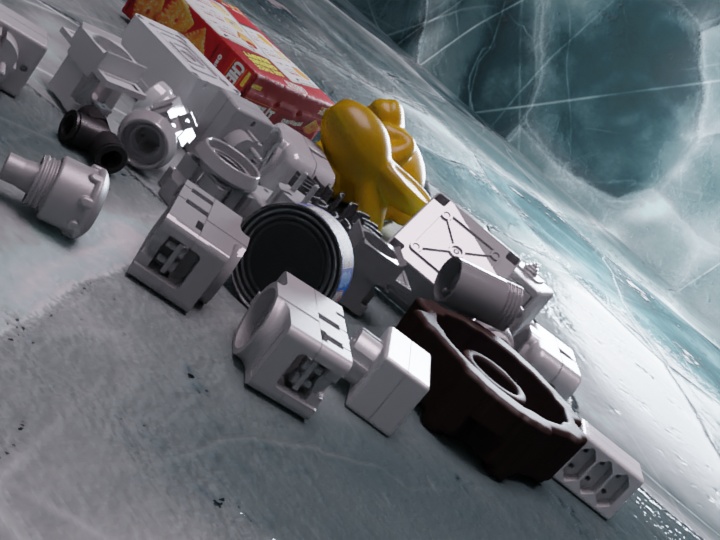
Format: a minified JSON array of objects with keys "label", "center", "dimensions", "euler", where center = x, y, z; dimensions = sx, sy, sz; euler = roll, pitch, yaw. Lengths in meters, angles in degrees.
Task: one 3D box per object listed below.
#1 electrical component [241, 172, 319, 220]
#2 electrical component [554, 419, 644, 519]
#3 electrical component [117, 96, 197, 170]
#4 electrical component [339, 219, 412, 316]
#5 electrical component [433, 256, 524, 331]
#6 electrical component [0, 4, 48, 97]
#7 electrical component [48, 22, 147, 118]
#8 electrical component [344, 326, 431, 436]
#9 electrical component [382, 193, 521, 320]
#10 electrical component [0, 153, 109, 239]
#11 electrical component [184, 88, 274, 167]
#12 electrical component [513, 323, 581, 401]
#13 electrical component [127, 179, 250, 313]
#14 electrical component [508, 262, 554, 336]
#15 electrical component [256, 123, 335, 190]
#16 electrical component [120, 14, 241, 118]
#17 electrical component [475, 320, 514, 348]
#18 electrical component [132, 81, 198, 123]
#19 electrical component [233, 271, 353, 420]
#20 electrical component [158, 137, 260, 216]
[{"label":"electrical component","center":[-0.061,-0.045,0.869],"dimensions":[0.047,0.075,0.083],"euler":[21,23,-48]},{"label":"electrical component","center":[0.201,0.163,0.926],"dimensions":[0.066,0.047,0.076],"euler":[38,15,-1]},{"label":"electrical component","center":[-0.165,-0.108,0.857],"dimensions":[0.055,0.066,0.048],"euler":[-73,145,-65]},{"label":"electrical component","center":[0.000,0.000,0.904],"dimensions":[0.081,0.063,0.042],"euler":[33,17,-18]},{"label":"electrical component","center":[0.110,0.023,0.948],"dimensions":[0.081,0.043,0.043],"euler":[25,20,-22]},{"label":"electrical component","center":[-0.268,-0.160,0.781],"dimensions":[0.066,0.047,0.076],"euler":[30,17,-28]},{"label":"electrical component","center":[-0.213,-0.155,0.860],"dimensions":[0.081,0.063,0.042],"euler":[49,18,31]},{"label":"electrical component","center":[0.006,0.066,0.760],"dimensions":[0.077,0.047,0.065],"euler":[37,16,-6]},{"label":"electrical component","center":[0.080,-0.002,1.022],"dimensions":[0.109,0.056,0.109],"euler":[40,46,6]},{"label":"electrical component","center":[-0.189,-0.051,0.658],"dimensions":[0.062,0.048,0.048],"euler":[26,19,-20]},{"label":"electrical component","center":[-0.111,-0.111,0.963],"dimensions":[0.047,0.065,0.076],"euler":[21,23,-47]},{"label":"electrical component","center":[0.172,0.093,1.046],"dimensions":[0.059,0.053,0.095],"euler":[37,16,-7]},{"label":"electrical component","center":[-0.111,-0.015,0.718],"dimensions":[0.056,0.050,0.089],"euler":[35,16,-12]},{"label":"electrical component","center":[0.147,0.029,1.095],"dimensions":[0.062,0.096,0.061],"euler":[44,17,20]},{"label":"electrical component","center":[-0.070,-0.100,1.050],"dimensions":[0.059,0.053,0.095],"euler":[30,17,-28]},{"label":"electrical component","center":[-0.180,-0.183,1.029],"dimensions":[0.113,0.057,0.078],"euler":[46,17,26]},{"label":"electrical component","center":[0.125,0.072,1.021],"dimensions":[0.043,0.043,0.062],"euler":[34,17,-18]},{"label":"electrical component","center":[-0.172,-0.137,0.952],"dimensions":[0.046,0.040,0.040],"euler":[44,15,-3]},{"label":"electrical component","center":[-0.045,0.045,0.698],"dimensions":[0.056,0.050,0.089],"euler":[33,16,-18]},{"label":"electrical component","center":[-0.115,-0.066,0.842],"dimensions":[0.078,0.057,0.058],"euler":[47,17,27]}]
